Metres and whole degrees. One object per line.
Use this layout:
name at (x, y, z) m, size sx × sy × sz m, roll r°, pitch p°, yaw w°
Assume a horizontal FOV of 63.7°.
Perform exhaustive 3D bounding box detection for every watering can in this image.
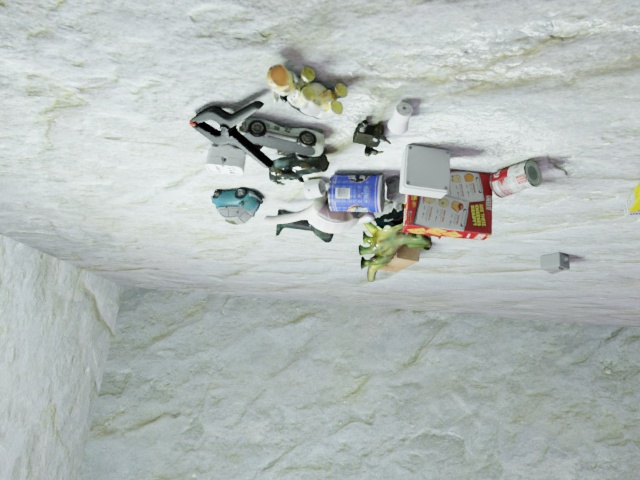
watering can at (0.005, -0.079, 1.562) m, size 0.348 × 0.105 × 0.221 m, roll -1°, pitch -14°, yaw -6°

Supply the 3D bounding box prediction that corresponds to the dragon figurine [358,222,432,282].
dragon figurine at (0.258, 0.027, 1.749) m, size 0.242 × 0.125 × 0.401 m, roll -2°, pitch -35°, yaw 12°
